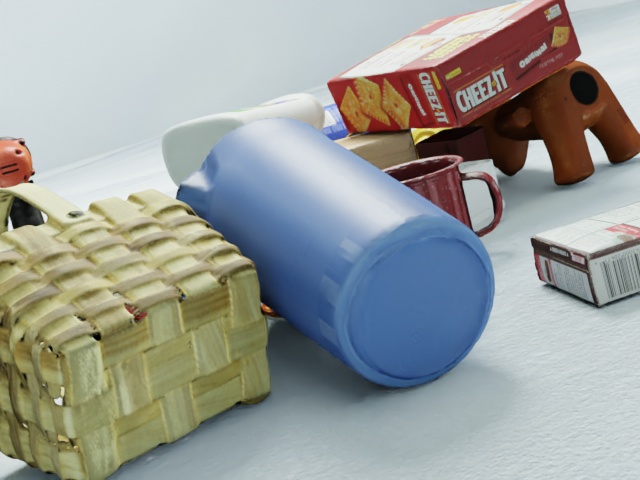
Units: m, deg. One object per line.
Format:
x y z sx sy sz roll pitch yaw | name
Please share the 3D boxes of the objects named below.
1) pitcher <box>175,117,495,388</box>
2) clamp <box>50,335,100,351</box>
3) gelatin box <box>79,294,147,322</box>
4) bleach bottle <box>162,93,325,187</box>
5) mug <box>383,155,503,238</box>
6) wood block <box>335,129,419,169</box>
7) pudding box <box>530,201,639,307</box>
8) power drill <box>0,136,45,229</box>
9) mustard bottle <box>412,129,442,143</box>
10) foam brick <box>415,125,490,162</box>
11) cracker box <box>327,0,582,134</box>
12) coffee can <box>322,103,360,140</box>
0.019 0.005 0.724 0.149 0.145 0.243 -36 29 -11 | pitcher
-0.251 0.096 0.906 0.164 0.036 0.210 -12 6 -32 | clamp
-0.176 0.058 0.918 0.089 0.030 0.073 -6 -20 36 | gelatin box
-0.065 -0.116 1.139 0.103 0.068 0.250 -11 11 24 | bleach bottle
0.095 -0.022 0.895 0.117 0.081 0.093 -12 12 15 | mug
0.006 -0.053 1.128 0.206 0.091 0.090 -14 12 7 | wood block
0.215 0.004 0.733 0.113 0.039 0.090 -16 11 -11 | pudding box
-0.326 -0.023 1.183 0.057 0.187 0.185 -19 14 -12 | power drill
0.163 -0.122 1.275 0.096 0.058 0.191 -2 11 34 | mustard bottle
0.138 -0.069 1.068 0.053 0.078 0.051 -1 18 43 | foam brick
0.129 -0.172 1.075 0.164 0.072 0.214 -32 18 -21 | cracker box
0.025 -0.135 1.448 0.140 0.103 0.103 -19 13 -16 | coffee can
